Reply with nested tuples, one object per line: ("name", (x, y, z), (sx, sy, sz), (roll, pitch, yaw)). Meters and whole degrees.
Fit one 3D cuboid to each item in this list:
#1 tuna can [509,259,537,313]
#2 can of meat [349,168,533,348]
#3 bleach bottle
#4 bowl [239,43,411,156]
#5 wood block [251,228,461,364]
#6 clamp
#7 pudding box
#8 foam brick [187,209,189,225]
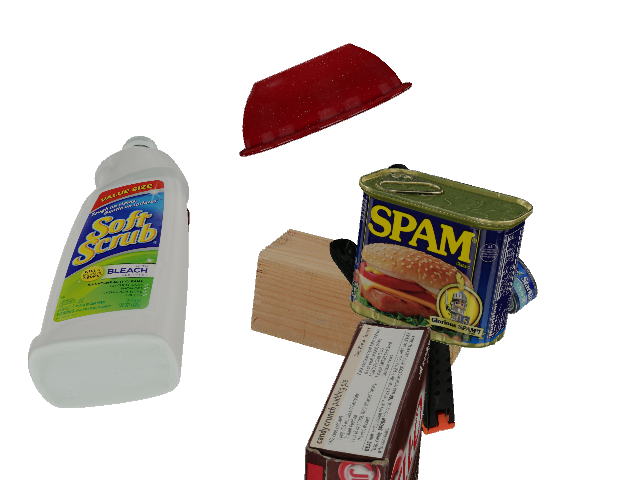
("tuna can", (0.218, 0.046, 1.285), (0.033, 0.086, 0.086), (-37, 12, -16))
("can of meat", (0.069, 0.010, 0.646), (0.102, 0.084, 0.057), (18, 23, 28))
("bleach bottle", (-0.150, 0.007, 0.798), (0.102, 0.068, 0.251), (-7, 41, 1))
("bowl", (-0.006, -0.128, 0.924), (0.162, 0.055, 0.162), (-22, 9, 4))
("wood block", (0.042, 0.065, 1.099), (0.206, 0.091, 0.090), (15, 23, 17))
("clamp", (0.067, 0.052, 0.875), (0.036, 0.210, 0.165), (-10, -26, -21))
("pudding box", (0.021, 0.100, 0.477), (0.039, 0.090, 0.113), (8, 26, 10))
("foam brick", (-0.182, -0.014, 1.131), (0.078, 0.051, 0.053), (-3, 24, -16))
